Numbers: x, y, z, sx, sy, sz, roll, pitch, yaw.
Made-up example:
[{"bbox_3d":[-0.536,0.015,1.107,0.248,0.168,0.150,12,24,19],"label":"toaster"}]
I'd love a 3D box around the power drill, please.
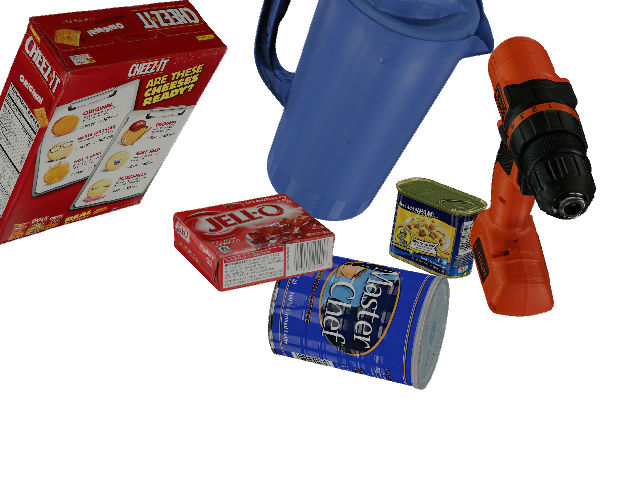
[{"bbox_3d":[0.157,-0.032,0.799,0.057,0.188,0.184,-1,43,-2],"label":"power drill"}]

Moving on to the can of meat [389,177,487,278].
[{"bbox_3d":[0.128,-0.013,1.184,0.102,0.084,0.057,24,28,35],"label":"can of meat"}]

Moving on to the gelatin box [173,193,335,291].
[{"bbox_3d":[-0.046,-0.001,0.725,0.089,0.030,0.073,-11,30,-28],"label":"gelatin box"}]

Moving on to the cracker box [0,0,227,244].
[{"bbox_3d":[-0.198,-0.103,0.920,0.163,0.072,0.214,-20,-25,-45],"label":"cracker box"}]

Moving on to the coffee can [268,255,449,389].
[{"bbox_3d":[0.036,0.069,0.968,0.140,0.103,0.102,11,3,17],"label":"coffee can"}]

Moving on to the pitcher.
[{"bbox_3d":[0.025,-0.136,0.930,0.144,0.149,0.243,-13,-33,-32],"label":"pitcher"}]
